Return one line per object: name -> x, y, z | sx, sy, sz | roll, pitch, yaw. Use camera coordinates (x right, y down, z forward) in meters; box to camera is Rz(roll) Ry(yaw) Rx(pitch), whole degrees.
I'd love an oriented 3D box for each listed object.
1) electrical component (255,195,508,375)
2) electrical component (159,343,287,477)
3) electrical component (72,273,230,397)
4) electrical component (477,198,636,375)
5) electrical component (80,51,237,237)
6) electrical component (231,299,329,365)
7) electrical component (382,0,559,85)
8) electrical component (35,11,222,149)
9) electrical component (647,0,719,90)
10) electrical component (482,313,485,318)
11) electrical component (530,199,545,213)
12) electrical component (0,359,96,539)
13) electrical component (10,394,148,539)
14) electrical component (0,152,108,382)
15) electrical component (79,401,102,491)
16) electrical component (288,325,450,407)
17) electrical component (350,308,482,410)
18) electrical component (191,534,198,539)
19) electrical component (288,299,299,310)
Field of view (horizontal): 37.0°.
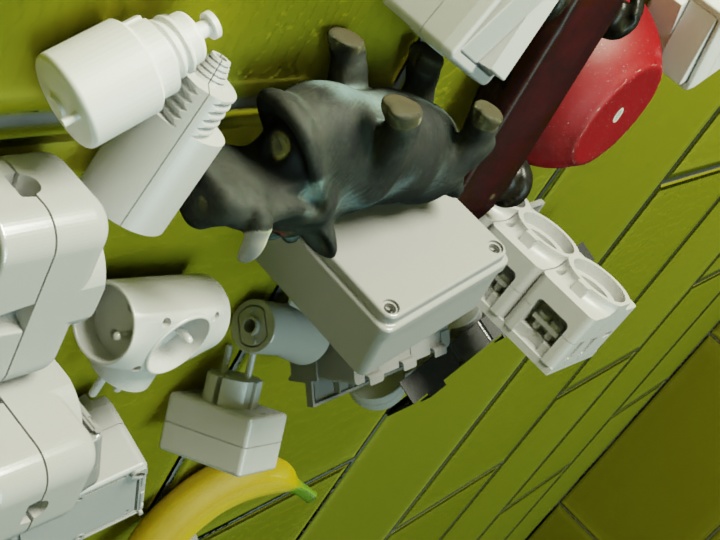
electrical component -> 0.011, -0.010, 0.635 | 0.109, 0.108, 0.056 | -28, 156, -37
electrical component -> -0.086, 0.088, 0.710 | 0.047, 0.066, 0.076 | 6, 97, -64
electrical component -> -0.119, 0.039, 0.576 | 0.079, 0.044, 0.077 | -53, 157, 21
electrical component -> 0.119, -0.004, 0.784 | 0.089, 0.150, 0.061 | -9, 140, -57
electrical component -> -0.082, -0.059, 0.465 | 0.081, 0.043, 0.043 | -52, 158, 18
electrical component -> -0.053, 0.039, 0.702 | 0.044, 0.044, 0.065 | -50, 153, 14
electrical component -> 0.070, -0.150, 0.550 | 0.096, 0.061, 0.062 | -49, 159, 12
electrical component -> -0.089, -0.079, 0.420 | 0.078, 0.040, 0.040 | -35, 157, -24
electrical component -> 0.251, -0.192, 0.803 | 0.061, 0.061, 0.096 | -34, 157, -25
electrical component -> 0.108, 0.032, 0.974 | 0.055, 0.047, 0.055 | -38, 158, -18
electrical component -> 0.133, -0.017, 0.908 | 0.042, 0.064, 0.081 | -21, 148, -49
electrical component -> -0.165, 0.069, 0.478 | 0.059, 0.095, 0.053 | -17, 146, -50
electrical component -> -0.177, 0.120, 0.607 | 0.096, 0.061, 0.061 | -22, 151, -29
electrical component -> -0.146, 0.000, 0.443 | 0.059, 0.053, 0.095 | -17, 145, -51
electrical component -> -0.186, 0.098, 0.538 | 0.096, 0.061, 0.061 | -30, 154, -33
electrical component -> 0.010, 0.047, 0.783 | 0.121, 0.063, 0.078 | -16, 105, -51
electrical component -> 0.043, 0.053, 0.886 | 0.138, 0.052, 0.073 | -41, 159, -9
electrical component -> -0.153, 0.229, 0.863 | 0.045, 0.045, 0.055 | -32, 155, -30
electrical component -> 0.000, 0.000, 0.705 | 0.047, 0.066, 0.076 | -61, -178, 37
